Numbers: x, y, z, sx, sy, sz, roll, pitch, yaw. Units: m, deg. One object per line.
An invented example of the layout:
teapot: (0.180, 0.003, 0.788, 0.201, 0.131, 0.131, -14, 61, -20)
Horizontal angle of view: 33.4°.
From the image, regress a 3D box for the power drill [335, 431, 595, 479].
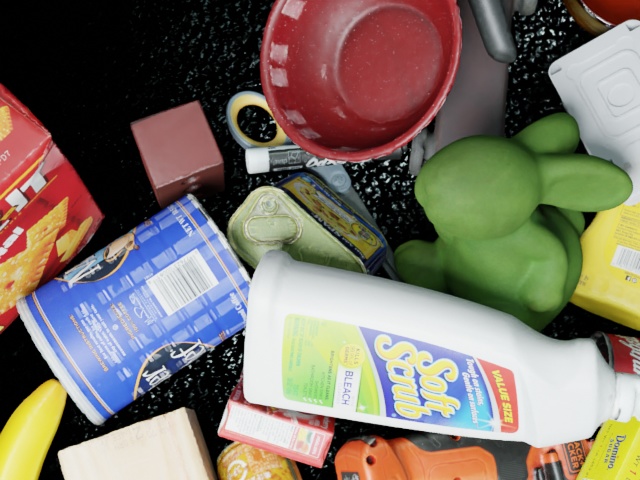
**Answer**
power drill: (0.113, 0.186, 0.735, 0.187, 0.057, 0.184, -10, 80, -23)

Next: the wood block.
wood block: (-0.096, 0.225, 0.715, 0.090, 0.091, 0.206, -19, 81, -6)

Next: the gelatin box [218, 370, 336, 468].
gelatin box: (-0.026, 0.119, 0.740, 0.073, 0.089, 0.030, 18, 102, 1)

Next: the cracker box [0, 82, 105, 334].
cracker box: (-0.228, 0.001, 0.685, 0.072, 0.214, 0.164, 41, 79, 5)

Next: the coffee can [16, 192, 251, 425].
coffee can: (-0.122, 0.047, 0.741, 0.140, 0.103, 0.103, -33, 83, -9)

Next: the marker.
marker: (0.006, -0.064, 0.794, 0.121, 0.020, 0.020, -6, 80, -9)

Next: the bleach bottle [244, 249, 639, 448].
bleach bottle: (0.080, 0.075, 0.680, 0.251, 0.068, 0.103, 8, 117, 7)

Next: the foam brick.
foam brick: (-0.101, -0.059, 0.774, 0.053, 0.078, 0.051, -21, 80, -7)

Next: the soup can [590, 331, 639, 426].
soup can: (0.246, 0.106, 0.770, 0.102, 0.068, 0.068, 8, 79, -3)

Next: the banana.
banana: (-0.206, 0.198, 0.743, 0.069, 0.037, 0.198, -3, 80, -19)

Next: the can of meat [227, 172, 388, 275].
can of meat: (-0.005, 0.001, 0.759, 0.102, 0.083, 0.057, 41, 111, 3)

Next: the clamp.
clamp: (0.118, -0.225, 0.758, 0.171, 0.039, 0.120, 46, 79, -20)

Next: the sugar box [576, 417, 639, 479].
sugar box: (0.251, 0.204, 0.732, 0.176, 0.048, 0.093, 36, 73, -15)

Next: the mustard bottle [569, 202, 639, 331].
mustard bottle: (0.256, -0.030, 0.800, 0.096, 0.058, 0.191, 21, 78, 17)

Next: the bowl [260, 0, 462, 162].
bowl: (0.038, -0.134, 0.774, 0.162, 0.055, 0.162, -2, 86, 30)

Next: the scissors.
scissors: (-0.007, -0.045, 0.808, 0.096, 0.016, 0.202, -16, 80, -10)
